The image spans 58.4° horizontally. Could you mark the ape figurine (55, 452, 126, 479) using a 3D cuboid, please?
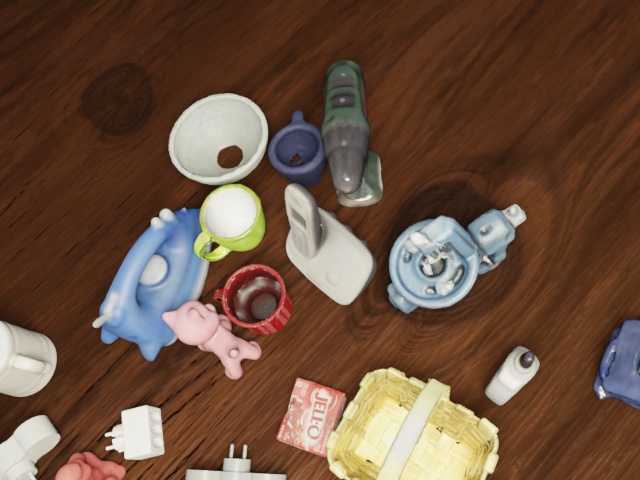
[{"bbox_3d":[-0.324,0.326,0.784,0.076,0.092,0.077,-36,67,-5],"label":"ape figurine"}]

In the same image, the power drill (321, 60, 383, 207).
[{"bbox_3d":[0.047,-0.133,0.839,0.075,0.209,0.229,-6,68,8],"label":"power drill"}]

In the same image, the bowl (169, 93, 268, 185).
[{"bbox_3d":[-0.160,-0.156,0.957,0.167,0.075,0.167,-3,68,9],"label":"bowl"}]

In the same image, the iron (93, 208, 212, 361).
[{"bbox_3d":[-0.249,0.039,0.858,0.118,0.142,0.258,16,72,16],"label":"iron"}]

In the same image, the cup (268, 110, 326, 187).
[{"bbox_3d":[-0.029,-0.137,0.916,0.091,0.095,0.118,-5,68,8],"label":"cup"}]

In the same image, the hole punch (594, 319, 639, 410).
[{"bbox_3d":[0.412,0.161,0.722,0.101,0.091,0.109,23,74,18],"label":"hole punch"}]

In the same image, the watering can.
[{"bbox_3d":[-0.485,0.164,0.821,0.172,0.194,0.101,-12,67,5],"label":"watering can"}]

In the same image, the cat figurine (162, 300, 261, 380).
[{"bbox_3d":[-0.157,0.134,0.818,0.127,0.118,0.067,35,78,21],"label":"cat figurine"}]

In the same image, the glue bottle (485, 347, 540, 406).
[{"bbox_3d":[0.243,0.161,0.707,0.037,0.173,0.078,38,79,21],"label":"glue bottle"}]

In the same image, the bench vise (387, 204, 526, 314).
[{"bbox_3d":[0.172,-0.002,0.758,0.121,0.220,0.207,38,79,21],"label":"bench vise"}]

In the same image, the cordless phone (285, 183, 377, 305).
[{"bbox_3d":[0.007,0.003,0.804,0.147,0.185,0.094,38,79,21],"label":"cordless phone"}]
